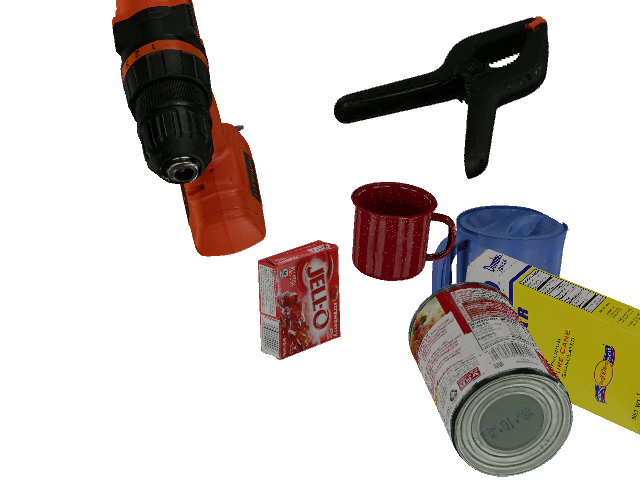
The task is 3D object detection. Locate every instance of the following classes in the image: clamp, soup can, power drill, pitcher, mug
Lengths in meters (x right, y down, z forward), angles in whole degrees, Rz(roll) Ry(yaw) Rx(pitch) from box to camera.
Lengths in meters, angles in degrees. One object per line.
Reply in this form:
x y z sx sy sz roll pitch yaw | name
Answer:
0.139 -0.132 0.938 0.209 0.036 0.165 -33 45 -21 | clamp
0.094 0.075 0.602 0.068 0.068 0.102 0 25 -9 | soup can
-0.082 -0.071 0.698 0.057 0.184 0.187 -13 -36 1 | power drill
0.220 0.086 1.326 0.149 0.243 0.144 7 20 15 | pitcher
0.089 -0.007 1.164 0.117 0.081 0.093 6 27 5 | mug

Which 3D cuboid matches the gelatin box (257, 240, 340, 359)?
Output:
-0.017 0.051 0.933 0.073 0.089 0.030 -17 24 -41 | gelatin box

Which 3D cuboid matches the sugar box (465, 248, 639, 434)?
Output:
0.201 0.082 0.895 0.176 0.093 0.048 21 33 27 | sugar box
